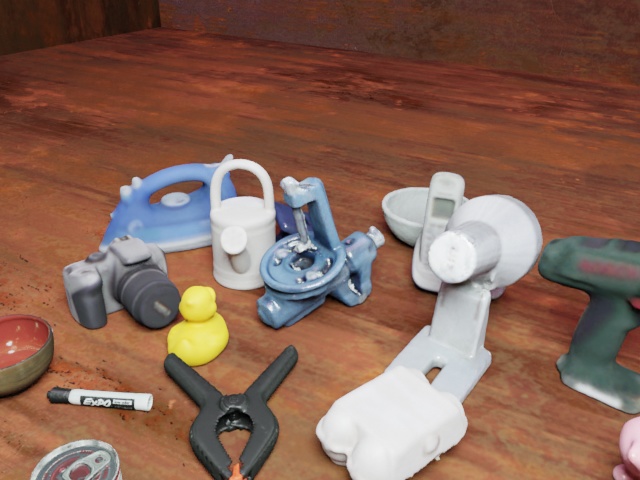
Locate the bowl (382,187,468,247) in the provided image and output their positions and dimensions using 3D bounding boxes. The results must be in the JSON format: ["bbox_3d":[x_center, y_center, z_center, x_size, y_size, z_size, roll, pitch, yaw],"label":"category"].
[{"bbox_3d":[0.190,-0.030,1.019,0.167,0.075,0.167,2,29,-1],"label":"bowl"}]

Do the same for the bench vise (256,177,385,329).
[{"bbox_3d":[-0.002,-0.001,0.802,0.121,0.220,0.208,20,34,30],"label":"bench vise"}]

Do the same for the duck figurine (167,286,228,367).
[{"bbox_3d":[-0.160,0.104,0.741,0.077,0.086,0.104,6,29,9],"label":"duck figurine"}]

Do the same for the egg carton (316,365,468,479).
[{"bbox_3d":[0.078,0.197,0.602,0.151,0.069,0.107,-20,36,-35],"label":"egg carton"}]

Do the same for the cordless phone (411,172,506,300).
[{"bbox_3d":[0.219,-0.006,0.862,0.147,0.185,0.094,8,29,12],"label":"cordless phone"}]

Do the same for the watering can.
[{"bbox_3d":[-0.115,-0.026,0.868,0.101,0.194,0.172,-9,30,-19],"label":"watering can"}]

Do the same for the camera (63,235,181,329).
[{"bbox_3d":[-0.265,0.063,0.794,0.143,0.101,0.136,-20,36,-34],"label":"camera"}]

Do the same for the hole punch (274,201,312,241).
[{"bbox_3d":[-0.036,-0.018,0.966,0.101,0.091,0.108,-8,30,-18],"label":"hole punch"}]

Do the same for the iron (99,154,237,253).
[{"bbox_3d":[-0.255,-0.064,0.985,0.259,0.141,0.118,-14,32,-27],"label":"iron"}]

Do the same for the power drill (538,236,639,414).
[{"bbox_3d":[0.363,0.092,0.666,0.228,0.208,0.076,22,35,33],"label":"power drill"}]

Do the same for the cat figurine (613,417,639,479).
[{"bbox_3d":[0.339,0.207,0.549,0.128,0.118,0.067,0,29,-4],"label":"cat figurine"}]

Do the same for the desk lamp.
[{"bbox_3d":[0.179,0.064,0.702,0.117,0.214,0.204,20,33,30],"label":"desk lamp"}]
